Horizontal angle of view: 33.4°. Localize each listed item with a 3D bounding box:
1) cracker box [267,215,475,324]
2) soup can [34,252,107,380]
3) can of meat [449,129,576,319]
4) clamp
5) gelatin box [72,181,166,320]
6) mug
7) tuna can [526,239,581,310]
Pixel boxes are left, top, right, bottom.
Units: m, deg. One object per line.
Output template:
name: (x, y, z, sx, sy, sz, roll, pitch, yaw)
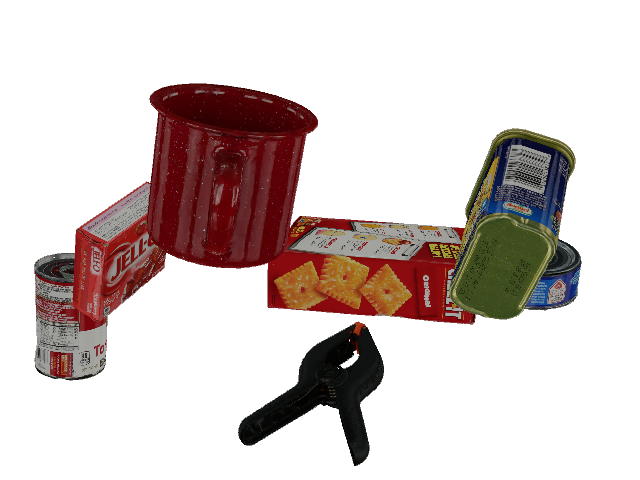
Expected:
cracker box: (0.063, 0.030, 1.144, 0.214, 0.072, 0.164, 5, 14, 9)
soup can: (-0.232, 0.071, 0.994, 0.068, 0.102, 0.068, 5, 19, -2)
can of meat: (0.126, -0.008, 0.711, 0.057, 0.084, 0.102, 18, -41, 3)
clamp: (0.017, 0.138, 0.965, 0.120, 0.039, 0.171, 17, 43, 26)
gelatin box: (-0.148, 0.008, 0.802, 0.030, 0.073, 0.089, 25, 37, 16)
mug: (-0.052, -0.031, 0.589, 0.093, 0.081, 0.117, 7, 22, -9)
tuna can: (0.177, 0.024, 0.905, 0.086, 0.034, 0.086, 2, 25, -1)
